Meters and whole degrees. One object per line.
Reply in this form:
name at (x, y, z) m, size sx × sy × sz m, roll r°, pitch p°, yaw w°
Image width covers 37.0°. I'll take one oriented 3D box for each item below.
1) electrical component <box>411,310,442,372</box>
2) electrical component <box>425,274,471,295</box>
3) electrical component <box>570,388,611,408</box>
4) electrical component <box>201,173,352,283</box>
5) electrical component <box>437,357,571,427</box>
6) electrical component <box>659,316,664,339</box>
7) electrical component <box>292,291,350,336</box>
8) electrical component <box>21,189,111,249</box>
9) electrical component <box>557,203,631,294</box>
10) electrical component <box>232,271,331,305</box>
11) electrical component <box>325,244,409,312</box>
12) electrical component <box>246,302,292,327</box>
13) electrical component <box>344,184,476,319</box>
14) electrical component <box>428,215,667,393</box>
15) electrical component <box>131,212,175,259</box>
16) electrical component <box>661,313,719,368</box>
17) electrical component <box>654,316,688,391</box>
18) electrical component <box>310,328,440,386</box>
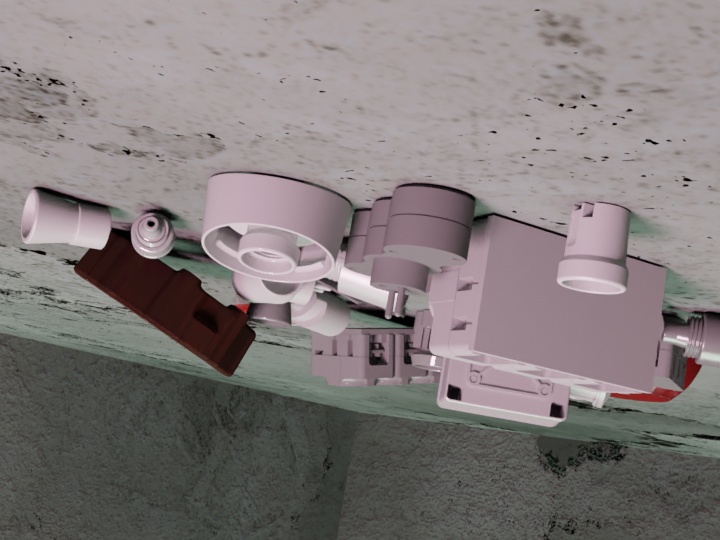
electrical component at (0.086, 0.079, 1.155) m, size 0.058 × 0.057 × 0.078 m, roll 6°, pitch 169°, yaw 22°
electrical component at (0.070, 0.004, 0.792) m, size 0.079 × 0.044 × 0.077 m, roll 13°, pitch 169°, yaw -17°
electrical component at (0.215, 0.085, 1.008) m, size 0.051 × 0.080 × 0.080 m, roll 14°, pitch 171°, yaw 11°
electrical component at (-0.057, -0.033, 0.723) m, size 0.099 × 0.064 × 0.099 m, roll 8°, pitch 156°, yaw 3°
electrical component at (0.130, 0.074, 0.940) m, size 0.109 × 0.108 × 0.056 m, roll 10°, pitch 168°, yaw 0°
electrical component at (0.219, 0.046, 0.881) m, size 0.045 × 0.045 × 0.055 m, roll 11°, pitch 170°, yaw -5°
electrical component at (-0.048, 0.039, 1.105) m, size 0.043 × 0.043 × 0.081 m, roll 4°, pitch 168°, yaw 30°
electrical component at (-0.234, -0.038, 0.864) m, size 0.065 × 0.044 × 0.044 m, roll 10°, pitch 171°, yaw -30°
electrical component at (0.138, -0.012, 0.628) m, size 0.040 × 0.046 × 0.040 m, roll 10°, pitch 170°, yaw 2°
electrical component at (-0.065, 0.009, 0.950) m, size 0.079 × 0.043 × 0.077 m, roll 14°, pitch 169°, yaw -22°
electrical component at (0.000, 0.000, 0.831) m, size 0.081 × 0.043 × 0.043 m, roll 19°, pitch 172°, yaw 10°
electrical component at (-0.082, 0.023, 1.009) m, size 0.045 × 0.055 × 0.045 m, roll 9°, pitch 170°, yaw 2°
electrical component at (0.027, -0.005, 0.698) m, size 0.052 × 0.073 × 0.138 m, roll 13°, pitch 170°, yaw -15°
electrical component at (0.127, 0.027, 0.733) m, size 0.150 × 0.089 × 0.062 m, roll 15°, pitch 169°, yaw -27°
electrical component at (-0.166, -0.030, 0.858) m, size 0.035 × 0.035 × 0.061 m, roll 11°, pitch 168°, yaw -6°
electrical component at (0.280, 0.056, 0.882) m, size 0.062 × 0.043 × 0.043 m, roll 10°, pitch 170°, yaw 11°
electrical component at (0.258, 0.071, 0.950) m, size 0.050 × 0.055 × 0.089 m, roll 5°, pitch 169°, yaw 26°
electrical component at (0.029, 0.096, 1.211) m, size 0.150 × 0.061 × 0.089 m, roll 3°, pitch 177°, yaw -41°
